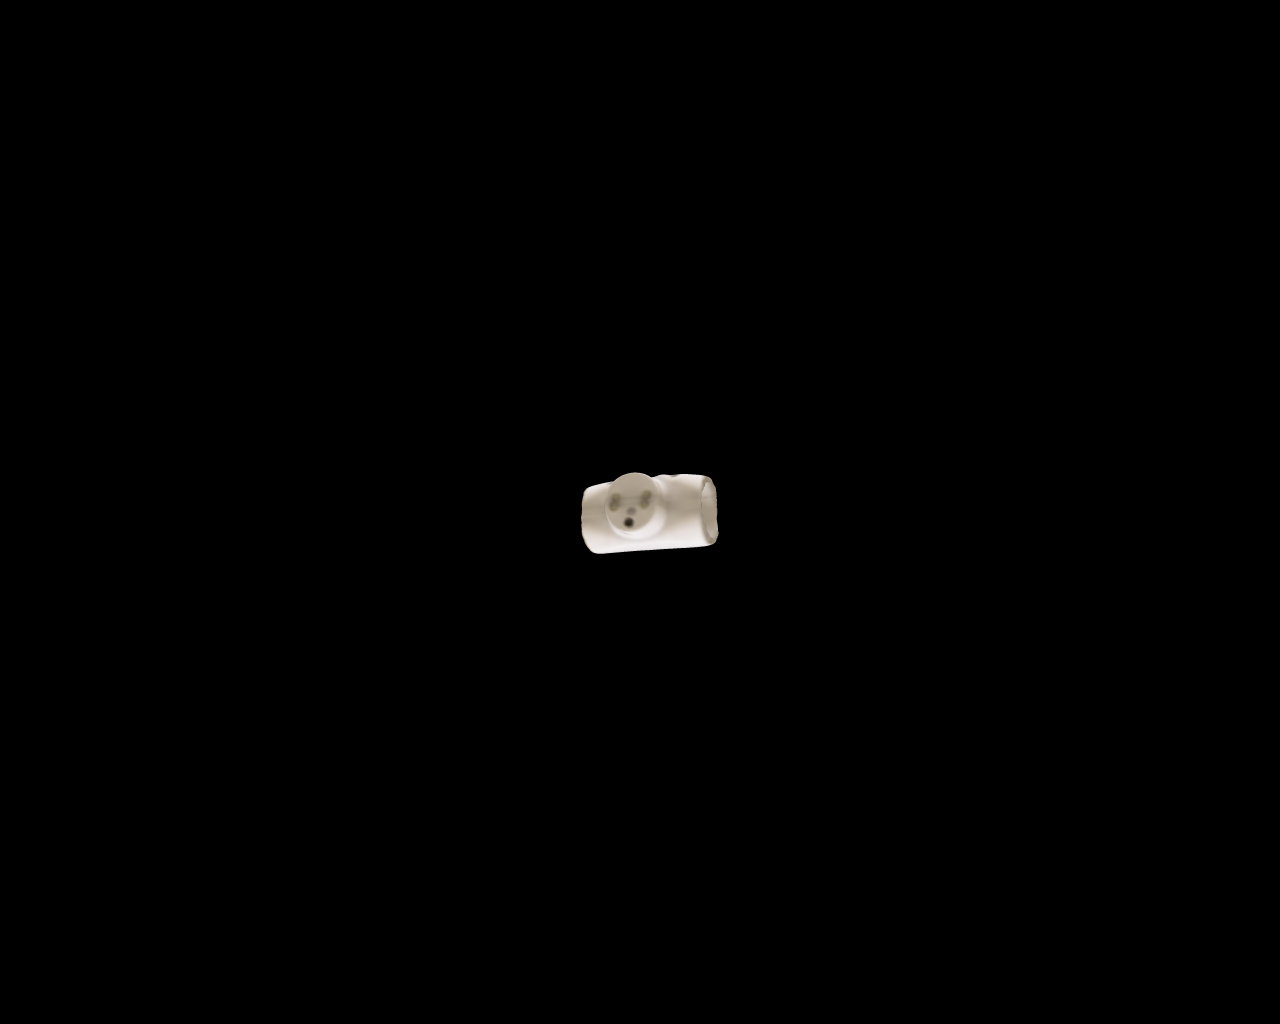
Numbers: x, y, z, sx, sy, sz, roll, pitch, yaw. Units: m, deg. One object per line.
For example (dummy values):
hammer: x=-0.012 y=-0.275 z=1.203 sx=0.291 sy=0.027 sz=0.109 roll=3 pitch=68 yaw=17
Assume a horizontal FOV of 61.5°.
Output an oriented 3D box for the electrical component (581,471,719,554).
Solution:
electrical component: x=0.001 y=-0.003 z=0.650 sx=0.077 sy=0.044 sz=0.079 roll=-5 pitch=-15 yaw=18
